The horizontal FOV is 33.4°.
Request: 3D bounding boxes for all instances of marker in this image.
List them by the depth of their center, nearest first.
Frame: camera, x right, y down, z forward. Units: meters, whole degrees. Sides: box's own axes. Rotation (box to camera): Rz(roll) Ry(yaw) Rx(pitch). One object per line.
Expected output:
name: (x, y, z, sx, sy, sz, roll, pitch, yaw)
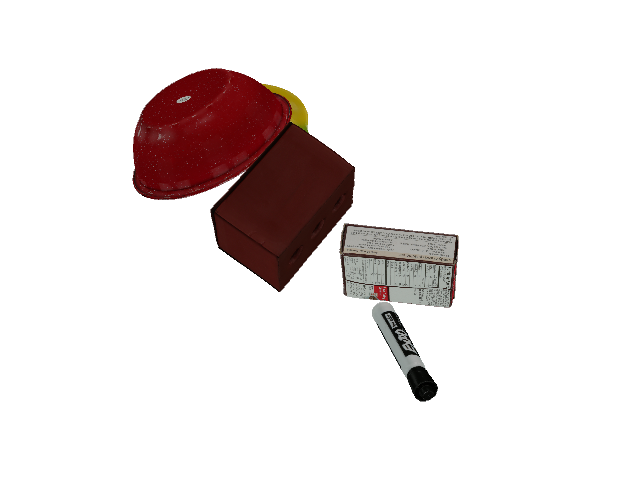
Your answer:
marker: (0.065, 0.086, 0.836, 0.020, 0.020, 0.121, 0, 28, -15)

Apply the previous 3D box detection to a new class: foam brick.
foam brick: (-0.021, -0.020, 0.644, 0.051, 0.078, 0.053, 34, -21, 15)

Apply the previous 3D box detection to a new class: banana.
banana: (-0.094, -0.147, 1.173, 0.198, 0.037, 0.069, 9, 45, 18)

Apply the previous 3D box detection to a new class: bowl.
bowl: (-0.110, -0.107, 0.963, 0.162, 0.055, 0.162, -20, 33, 13)

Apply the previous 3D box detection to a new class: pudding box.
pudding box: (0.077, 0.025, 1.044, 0.113, 0.039, 0.090, 4, -31, 7)
